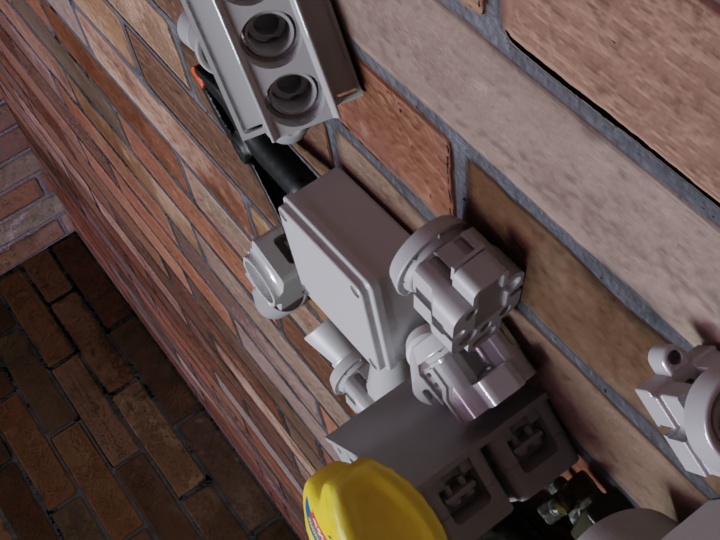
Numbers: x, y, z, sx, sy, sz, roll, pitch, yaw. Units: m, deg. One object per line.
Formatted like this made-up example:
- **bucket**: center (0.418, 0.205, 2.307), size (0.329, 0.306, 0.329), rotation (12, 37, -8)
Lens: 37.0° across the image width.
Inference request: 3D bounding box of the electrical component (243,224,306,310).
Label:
- **electrical component**: center (-0.069, -0.004, 0.984), size (0.050, 0.056, 0.089), rotation (53, 165, 12)

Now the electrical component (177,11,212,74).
- **electrical component**: center (-0.110, -0.173, 0.795), size (0.065, 0.044, 0.044), rotation (44, 161, 53)

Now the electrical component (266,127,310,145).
- **electrical component**: center (-0.053, -0.106, 0.767), size (0.035, 0.035, 0.061), rotation (56, 167, 1)

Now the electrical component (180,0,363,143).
- **electrical component**: center (-0.056, -0.146, 0.631), size (0.063, 0.079, 0.121), rotation (-108, -3, -53)

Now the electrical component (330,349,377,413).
- **electrical component**: center (0.010, 0.103, 0.954), size (0.057, 0.058, 0.078), rotation (47, 162, 23)

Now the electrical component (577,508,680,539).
- **electrical component**: center (0.159, 0.183, 0.592), size (0.099, 0.099, 0.064), rotation (64, 169, -26)

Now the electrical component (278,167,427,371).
- **electrical component**: center (0.000, 0.000, 0.776), size (0.108, 0.056, 0.108), rotation (46, 162, 34)

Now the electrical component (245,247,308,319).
- **electrical component**: center (-0.092, 0.011, 1.107), size (0.079, 0.043, 0.077), rotation (57, 165, -1)

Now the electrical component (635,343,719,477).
- **electrical component**: center (0.153, 0.060, 0.453), size (0.066, 0.048, 0.055), rotation (57, 172, -2)

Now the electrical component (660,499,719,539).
- **electrical component**: center (0.175, 0.149, 0.477), size (0.061, 0.089, 0.150), rotation (54, 165, 9)

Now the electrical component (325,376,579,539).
- **electrical component**: center (0.060, 0.128, 0.759), size (0.060, 0.105, 0.186), rotation (60, 165, -11)

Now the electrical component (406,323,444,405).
- **electrical component**: center (0.053, 0.066, 0.748), size (0.046, 0.040, 0.040), rotation (-90, -20, -54)

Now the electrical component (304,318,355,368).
- **electrical component**: center (-0.015, 0.075, 1.010), size (0.065, 0.044, 0.044), rotation (51, 165, 2)

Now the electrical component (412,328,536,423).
- **electrical component**: center (0.070, 0.057, 0.677), size (0.057, 0.058, 0.078), rotation (54, 171, 5)

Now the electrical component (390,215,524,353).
- **electrical component**: center (0.054, 0.006, 0.620), size (0.057, 0.058, 0.078), rotation (47, 162, 23)

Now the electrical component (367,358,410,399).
- **electrical component**: center (0.025, 0.073, 0.881), size (0.044, 0.044, 0.065), rotation (45, 157, 36)
